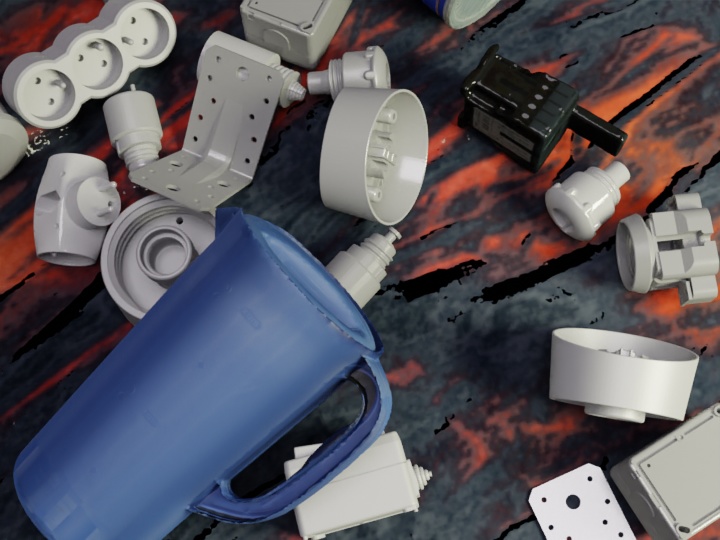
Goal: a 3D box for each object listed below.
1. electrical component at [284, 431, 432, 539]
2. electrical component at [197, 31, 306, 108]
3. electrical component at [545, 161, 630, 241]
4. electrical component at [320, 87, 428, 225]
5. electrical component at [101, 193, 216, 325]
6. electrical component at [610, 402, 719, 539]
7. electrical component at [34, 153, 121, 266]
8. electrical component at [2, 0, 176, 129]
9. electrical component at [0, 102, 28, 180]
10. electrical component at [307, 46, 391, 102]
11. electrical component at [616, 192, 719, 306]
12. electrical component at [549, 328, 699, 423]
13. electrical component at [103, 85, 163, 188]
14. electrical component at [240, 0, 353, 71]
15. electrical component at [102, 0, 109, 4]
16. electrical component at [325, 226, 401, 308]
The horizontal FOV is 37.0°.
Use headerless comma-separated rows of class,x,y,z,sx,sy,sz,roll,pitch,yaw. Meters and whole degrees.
electrical component,0.001,0.144,0.743,0.096,0.061,0.061,-16,75,0
electrical component,-0.080,-0.150,0.832,0.081,0.043,0.043,23,78,9
electrical component,0.171,-0.055,0.793,0.062,0.048,0.048,-39,77,-13
electrical component,0.009,-0.085,0.785,0.064,0.099,0.099,11,77,13
electrical component,-0.137,-0.005,0.791,0.108,0.060,0.108,-1,76,4
electrical component,0.229,0.137,0.734,0.096,0.061,0.061,-29,76,-12
electrical component,-0.205,-0.048,0.802,0.079,0.043,0.077,-11,70,44
electrical component,-0.216,-0.167,0.841,0.138,0.052,0.074,-37,34,-15
electrical component,-0.299,-0.099,0.816,0.080,0.080,0.051,-36,71,-6
electrical component,-0.009,-0.146,0.828,0.062,0.048,0.048,-3,75,10
electrical component,0.218,-0.013,0.772,0.057,0.058,0.078,-6,76,-1
electrical component,0.178,0.070,0.735,0.099,0.099,0.064,9,83,6
electrical component,-0.172,-0.101,0.828,0.040,0.040,0.078,-16,75,0
electrical component,-0.044,-0.213,0.841,0.062,0.061,0.096,22,71,9
electrical component,-0.205,-0.259,0.862,0.050,0.055,0.089,-34,76,-5
electrical component,0.000,0.000,0.791,0.040,0.040,0.078,41,82,12
